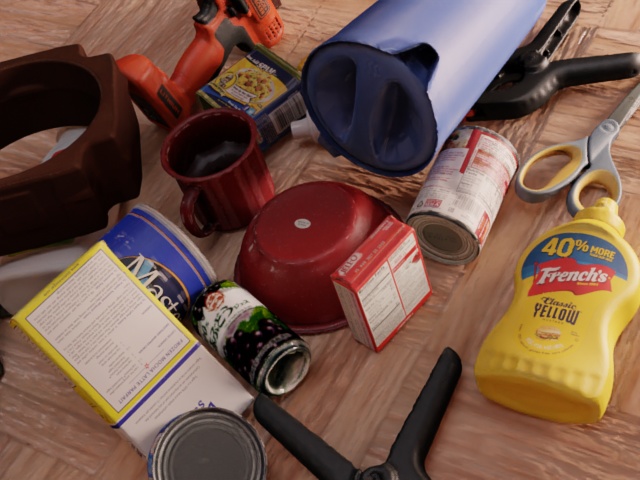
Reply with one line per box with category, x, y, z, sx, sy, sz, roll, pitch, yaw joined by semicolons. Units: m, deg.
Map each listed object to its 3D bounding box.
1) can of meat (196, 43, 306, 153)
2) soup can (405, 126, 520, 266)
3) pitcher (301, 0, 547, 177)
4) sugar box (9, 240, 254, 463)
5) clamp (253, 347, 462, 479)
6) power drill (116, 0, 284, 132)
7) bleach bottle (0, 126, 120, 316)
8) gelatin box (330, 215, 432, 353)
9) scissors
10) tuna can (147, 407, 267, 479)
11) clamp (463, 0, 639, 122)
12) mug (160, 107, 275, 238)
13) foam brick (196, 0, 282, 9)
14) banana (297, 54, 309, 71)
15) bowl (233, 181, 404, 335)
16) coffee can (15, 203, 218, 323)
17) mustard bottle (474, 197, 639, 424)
can of meat;-0.063;-0.138;1.064;0.084;0.057;0.102;-39;49;-13
soup can;0.120;-0.038;0.903;0.069;0.068;0.102;11;56;27
pitcher;0.097;-0.171;0.946;0.149;0.145;0.242;16;47;33
sugar box;-0.145;0.095;0.828;0.093;0.176;0.048;-44;9;-20
clamp;0.050;0.173;0.769;0.164;0.036;0.210;-20;49;1
power drill;-0.127;-0.214;1.079;0.057;0.184;0.187;28;74;37
bleach bottle;-0.245;-0.043;1.043;0.102;0.068;0.251;-10;46;9
gelatin box;0.050;0.035;0.851;0.030;0.089;0.073;29;65;36
scissors;0.258;-0.079;0.925;0.201;0.016;0.096;-31;58;-19
tuna can;-0.084;0.168;0.792;0.086;0.034;0.086;3;79;-16
clamp;0.210;-0.155;0.993;0.171;0.039;0.120;-36;43;-8
mug;-0.094;-0.053;0.983;0.093;0.081;0.117;5;53;23
foam brick;-0.094;-0.273;1.192;0.078;0.053;0.051;-35;48;-11
banana;0.064;-0.211;1.078;0.198;0.069;0.037;-27;87;0
bowl;-0.006;0.001;0.924;0.162;0.055;0.162;-10;48;12
coffee can;-0.170;0.052;0.906;0.103;0.103;0.140;31;66;37
mustard bottle;0.193;0.043;0.815;0.096;0.058;0.191;10;55;28
